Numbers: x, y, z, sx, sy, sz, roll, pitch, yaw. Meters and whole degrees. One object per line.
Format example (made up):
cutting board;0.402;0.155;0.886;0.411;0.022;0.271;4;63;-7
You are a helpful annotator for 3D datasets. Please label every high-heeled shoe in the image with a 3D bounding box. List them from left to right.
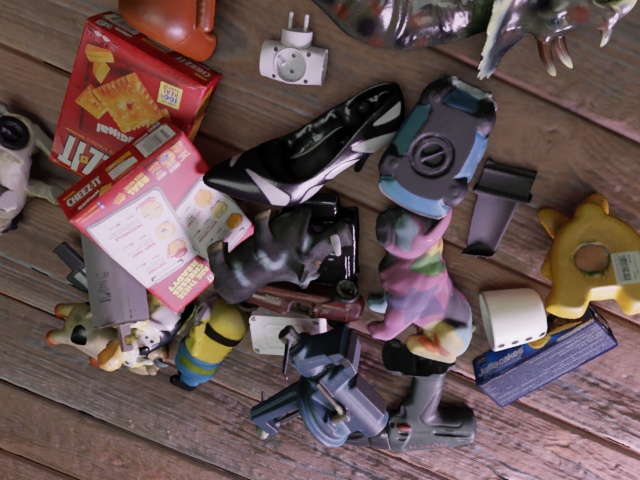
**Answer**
high-heeled shoe;-0.014;-0.121;0.649;0.249;0.086;0.145;-12;147;-24

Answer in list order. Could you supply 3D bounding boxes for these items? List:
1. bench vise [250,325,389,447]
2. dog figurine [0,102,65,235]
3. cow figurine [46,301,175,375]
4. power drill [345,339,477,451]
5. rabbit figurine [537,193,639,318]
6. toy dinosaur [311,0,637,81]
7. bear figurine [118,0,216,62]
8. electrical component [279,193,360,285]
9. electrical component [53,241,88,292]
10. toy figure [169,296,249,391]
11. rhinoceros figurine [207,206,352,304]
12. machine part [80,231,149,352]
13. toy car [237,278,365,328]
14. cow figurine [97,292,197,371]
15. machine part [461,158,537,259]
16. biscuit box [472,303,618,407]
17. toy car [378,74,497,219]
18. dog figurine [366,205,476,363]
bench vise;-0.024;0.234;0.808;0.241;0.129;0.223;-34;121;26
dog figurine;-0.485;-0.096;0.794;0.191;0.121;0.172;-11;83;35
cow figurine;-0.331;0.166;0.890;0.127;0.085;0.194;-11;142;24
power drill;0.139;0.265;0.877;0.232;0.086;0.207;0;114;9
rabbit figurine;0.332;0.027;0.681;0.122;0.173;0.162;-19;69;18
toy dinosaur;0.096;-0.264;0.565;0.405;0.131;0.192;3;117;9
bear figurine;-0.149;-0.318;0.607;0.120;0.132;0.195;27;101;-6
electrical component;-0.002;-0.002;0.769;0.115;0.058;0.134;-1;119;9
electrical component;-0.369;0.046;0.868;0.075;0.048;0.119;-36;107;25
toy figure;-0.182;0.171;0.885;0.089;0.082;0.180;18;114;-22
rhinoceros figurine;-0.053;0.016;0.691;0.190;0.073;0.112;-25;86;-2
machine part;-0.292;0.036;0.759;0.079;0.079;0.243;-11;83;16
toy car;-0.037;0.083;0.765;0.202;0.053;0.089;10;146;-2
cow figurine;-0.267;0.142;0.839;0.068;0.167;0.098;0;140;45
machine part;0.233;-0.037;0.718;0.084;0.039;0.138;13;118;-3
biscuit box;0.327;0.169;0.800;0.062;0.059;0.202;43;117;-15
toy car;0.140;-0.115;0.654;0.109;0.103;0.161;24;105;2
dog figurine;0.152;0.044;0.740;0.192;0.108;0.219;20;117;0
